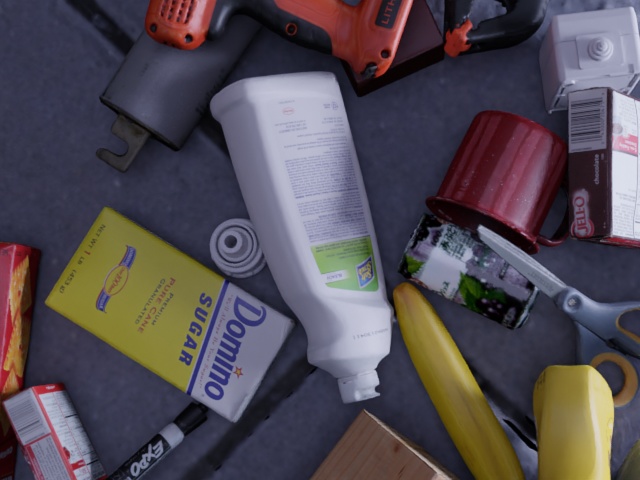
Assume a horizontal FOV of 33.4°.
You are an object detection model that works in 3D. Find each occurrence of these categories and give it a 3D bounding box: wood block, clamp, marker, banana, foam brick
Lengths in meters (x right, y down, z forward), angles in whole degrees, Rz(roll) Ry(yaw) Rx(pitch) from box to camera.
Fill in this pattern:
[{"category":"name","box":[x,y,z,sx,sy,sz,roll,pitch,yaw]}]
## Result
[{"category":"wood block","box":[0.017,0.240,0.772,0.206,0.090,0.090,-53,43,-2]},{"category":"clamp","box":[0.146,-0.210,0.830,0.171,0.039,0.120,-38,73,-24]},{"category":"marker","box":[-0.133,0.168,0.822,0.121,0.020,0.020,-41,83,-22]},{"category":"banana","box":[0.109,0.122,0.802,0.037,0.069,0.198,-23,64,-10]},{"category":"foam brick","box":[0.054,-0.156,0.842,0.078,0.053,0.051,-24,83,1]}]

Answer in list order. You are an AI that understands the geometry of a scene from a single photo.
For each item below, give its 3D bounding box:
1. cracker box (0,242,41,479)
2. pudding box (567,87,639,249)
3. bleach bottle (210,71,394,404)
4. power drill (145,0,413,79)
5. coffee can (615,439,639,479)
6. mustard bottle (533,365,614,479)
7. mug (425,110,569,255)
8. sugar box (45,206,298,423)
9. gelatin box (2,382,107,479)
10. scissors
[{"category":"cracker box","box":[-0.318,0.102,0.834,0.164,0.072,0.214,6,86,5]},{"category":"pudding box","box":[0.223,-0.052,0.801,0.039,0.089,0.113,-2,84,42]},{"category":"bleach bottle","box":[-0.005,0.001,0.815,0.102,0.068,0.251,-11,84,-31]},{"category":"power drill","box":[-0.019,-0.210,0.782,0.187,0.057,0.184,17,92,-1]},{"category":"coffee can","box":[0.285,0.213,0.764,0.140,0.103,0.103,21,86,6]},{"category":"mustard bottle","box":[0.176,0.189,0.736,0.058,0.096,0.191,-2,50,15]},{"category":"mug","box":[0.149,-0.040,0.811,0.117,0.093,0.081,28,82,-15]},{"category":"sugar box","box":[-0.115,0.058,0.837,0.176,0.048,0.093,30,87,7]},{"category":"gelatin box","box":[-0.203,0.156,0.820,0.030,0.073,0.089,-26,84,2]},{"category":"scissors","box":[0.182,0.065,0.792,0.201,0.016,0.096,20,99,-19]}]
